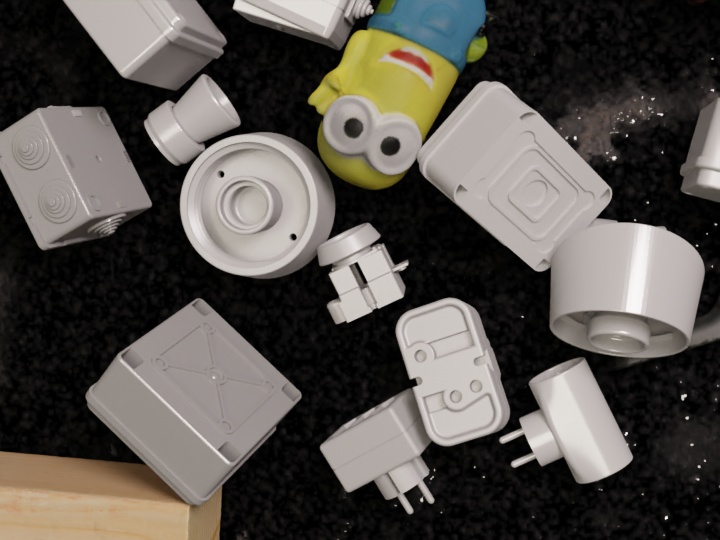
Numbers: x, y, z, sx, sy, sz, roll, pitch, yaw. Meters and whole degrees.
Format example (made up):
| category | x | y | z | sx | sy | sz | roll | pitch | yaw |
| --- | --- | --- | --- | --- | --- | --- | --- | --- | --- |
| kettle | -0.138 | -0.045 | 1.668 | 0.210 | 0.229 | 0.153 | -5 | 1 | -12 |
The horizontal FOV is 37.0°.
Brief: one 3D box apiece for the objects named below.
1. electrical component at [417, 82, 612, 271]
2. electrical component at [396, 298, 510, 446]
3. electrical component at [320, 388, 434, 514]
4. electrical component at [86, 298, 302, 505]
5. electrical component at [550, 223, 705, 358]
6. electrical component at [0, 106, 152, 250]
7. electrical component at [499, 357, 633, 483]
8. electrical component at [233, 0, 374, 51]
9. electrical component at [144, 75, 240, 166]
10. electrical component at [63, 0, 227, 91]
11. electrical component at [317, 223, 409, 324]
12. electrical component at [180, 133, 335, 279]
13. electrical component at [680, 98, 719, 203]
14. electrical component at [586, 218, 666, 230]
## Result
| category | x | y | z | sx | sy | sz | roll | pitch | yaw |
| --- | --- | --- | --- | --- | --- | --- | --- | --- | --- |
| electrical component | 0.102 | -0.062 | 0.715 | 0.078 | 0.057 | 0.113 | -48 | 129 | 7 |
| electrical component | 0.066 | 0.071 | 0.748 | 0.054 | 0.059 | 0.095 | -19 | 79 | 12 |
| electrical component | 0.024 | 0.136 | 0.760 | 0.066 | 0.047 | 0.076 | -32 | 89 | 24 |
| electrical component | -0.113 | 0.089 | 0.749 | 0.109 | 0.109 | 0.056 | 43 | 121 | 4 |
| electrical component | 0.173 | 0.018 | 0.708 | 0.099 | 0.099 | 0.064 | 9 | 70 | 7 |
| electrical component | -0.202 | -0.068 | 0.762 | 0.048 | 0.100 | 0.099 | -27 | 89 | 21 |
| electrical component | 0.138 | 0.112 | 0.753 | 0.079 | 0.044 | 0.077 | -26 | 90 | 8 |
| electrical component | -0.038 | -0.191 | 0.751 | 0.096 | 0.062 | 0.061 | 26 | 96 | 6 |
| electrical component | -0.121 | -0.107 | 0.775 | 0.055 | 0.045 | 0.045 | -34 | 88 | 8 |
| electrical component | -0.157 | -0.185 | 0.744 | 0.056 | 0.109 | 0.108 | -38 | 88 | 10 |
| electrical component | 0.000 | 0.000 | 0.765 | 0.066 | 0.048 | 0.055 | -25 | 97 | 8 |
| electrical component | -0.075 | -0.046 | 0.765 | 0.108 | 0.060 | 0.108 | 0 | 93 | 8 |
| electrical component | 0.276 | -0.068 | 0.709 | 0.113 | 0.078 | 0.057 | 16 | 92 | 6 |
| electrical component | 0.180 | -0.011 | 0.741 | 0.055 | 0.045 | 0.045 | 8 | 94 | 8 |
